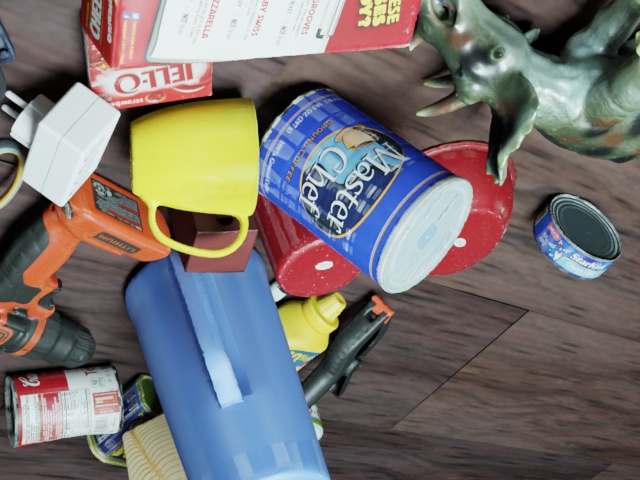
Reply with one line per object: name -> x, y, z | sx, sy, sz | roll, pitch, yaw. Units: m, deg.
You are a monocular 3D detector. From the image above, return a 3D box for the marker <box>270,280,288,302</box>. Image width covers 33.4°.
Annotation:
marker -> -0.024, 0.034, 1.017 | 0.121, 0.020, 0.020 | -41, 139, 23

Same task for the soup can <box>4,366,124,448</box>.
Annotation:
soup can -> -0.245, 0.158, 1.022 | 0.102, 0.068, 0.069 | -4, 140, -23

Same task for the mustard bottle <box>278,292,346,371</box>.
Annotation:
mustard bottle -> -0.049, 0.113, 1.069 | 0.192, 0.058, 0.096 | -40, 151, 21

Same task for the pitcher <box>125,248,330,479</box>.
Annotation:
pitcher -> -0.080, 0.122, 0.911 | 0.149, 0.243, 0.145 | 14, 130, -41

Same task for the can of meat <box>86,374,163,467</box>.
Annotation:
can of meat -> -0.177, 0.190, 1.106 | 0.084, 0.057, 0.102 | -41, 140, 20

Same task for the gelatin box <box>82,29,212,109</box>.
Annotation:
gelatin box -> -0.120, -0.131, 0.755 | 0.089, 0.030, 0.073 | -10, 143, -14

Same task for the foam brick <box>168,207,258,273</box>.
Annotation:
foam brick -> -0.089, -0.018, 0.871 | 0.052, 0.078, 0.051 | -2, 140, -24

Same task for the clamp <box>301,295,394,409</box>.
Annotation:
clamp -> 0.028, 0.125, 1.129 | 0.172, 0.039, 0.120 | -50, 169, 22

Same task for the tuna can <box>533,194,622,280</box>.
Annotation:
tuna can -> 0.253, -0.003, 1.053 | 0.086, 0.086, 0.034 | 6, 137, -32

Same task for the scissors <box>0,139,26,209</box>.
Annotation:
scissors -> -0.303, -0.007, 0.799 | 0.202, 0.016, 0.096 | -44, 132, 8

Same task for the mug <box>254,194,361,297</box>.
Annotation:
mug -> -0.006, 0.001, 0.933 | 0.093, 0.081, 0.117 | -23, 143, 2

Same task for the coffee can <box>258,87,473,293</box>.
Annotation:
coffee can -> 0.032, -0.040, 0.826 | 0.102, 0.140, 0.103 | -39, 151, -26

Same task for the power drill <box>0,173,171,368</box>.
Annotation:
power drill -> -0.215, 0.033, 0.889 | 0.188, 0.057, 0.184 | -37, 140, 20

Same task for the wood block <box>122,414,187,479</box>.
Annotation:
wood block -> -0.098, 0.245, 1.086 | 0.090, 0.091, 0.205 | -27, 147, 17

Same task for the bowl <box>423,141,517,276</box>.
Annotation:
bowl -> 0.118, -0.016, 0.996 | 0.162, 0.055, 0.162 | -14, 143, -11

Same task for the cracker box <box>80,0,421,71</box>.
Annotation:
cracker box -> -0.031, -0.196, 0.645 | 0.213, 0.072, 0.164 | -11, 133, -29
